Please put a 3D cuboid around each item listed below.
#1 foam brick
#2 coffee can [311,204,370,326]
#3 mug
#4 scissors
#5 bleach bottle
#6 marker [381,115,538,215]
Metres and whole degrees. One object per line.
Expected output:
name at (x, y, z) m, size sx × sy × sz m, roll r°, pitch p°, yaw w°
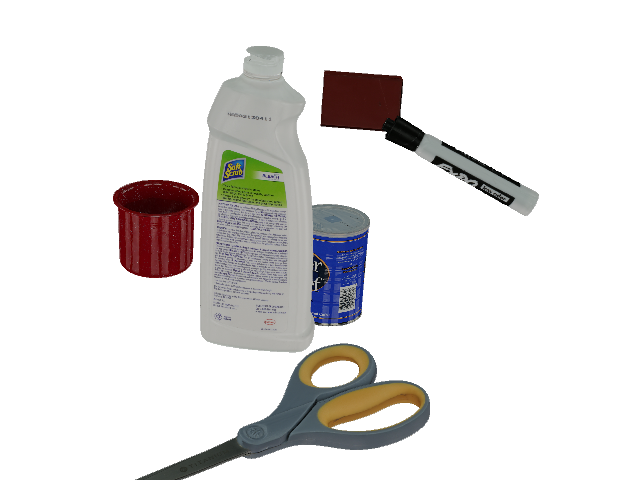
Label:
foam brick at (0.040, -0.134, 1.031) m, size 0.078 × 0.051 × 0.053 m, roll 5°, pitch 13°, yaw 2°
coffee can at (0.012, 0.033, 1.476) m, size 0.103 × 0.140 × 0.103 m, roll 3°, pitch 24°, yaw -2°
mug at (-0.188, -0.016, 1.182) m, size 0.093 × 0.081 × 0.117 m, roll -15°, pitch 33°, yaw -33°
scissors at (-0.036, 0.104, 0.631) m, size 0.201 × 0.016 × 0.096 m, roll -8°, pitch 33°, yaw -13°
bleach bottle at (-0.046, -0.033, 0.877) m, size 0.102 × 0.251 × 0.068 m, roll 5°, pitch 25°, yaw -1°
marker at (0.098, -0.054, 0.753) m, size 0.121 × 0.020 × 0.020 m, roll 29°, pitch -3°, yaw -5°
